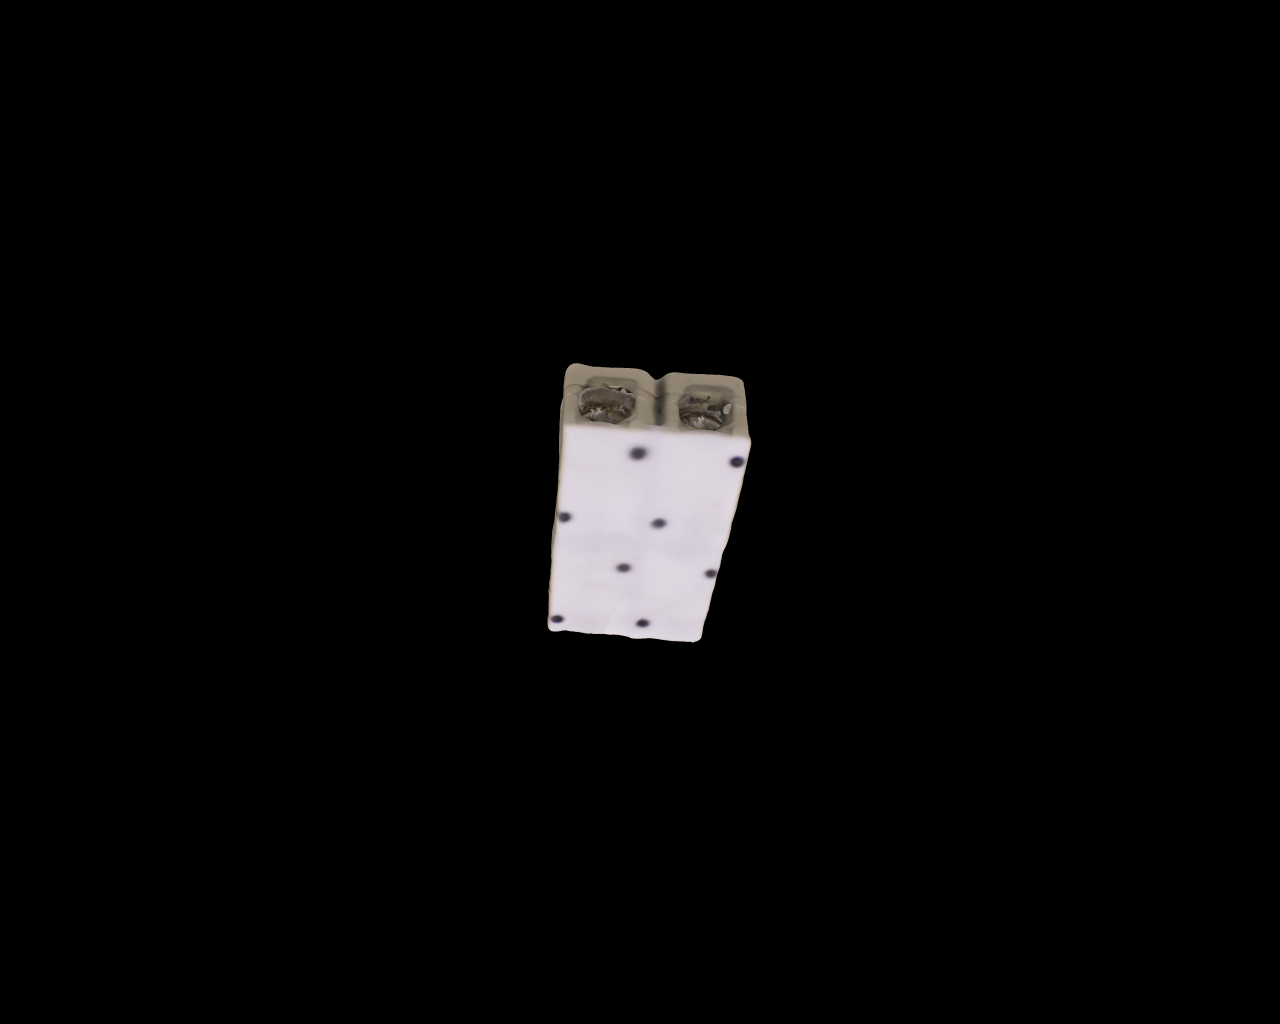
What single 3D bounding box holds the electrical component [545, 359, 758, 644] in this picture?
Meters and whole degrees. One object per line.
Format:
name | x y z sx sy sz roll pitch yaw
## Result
electrical component | 0.001 -0.003 0.650 0.105 0.060 0.186 4 -43 -4
